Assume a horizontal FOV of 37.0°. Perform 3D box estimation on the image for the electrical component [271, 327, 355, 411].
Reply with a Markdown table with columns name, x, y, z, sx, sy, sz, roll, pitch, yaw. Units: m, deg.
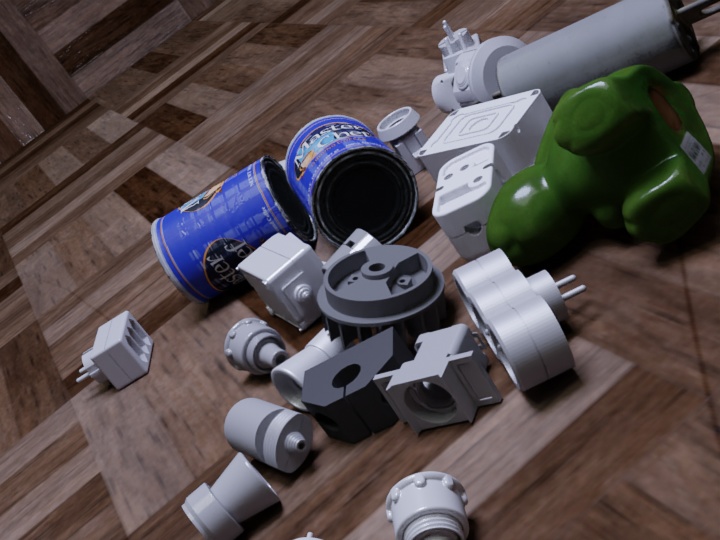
| name | x | y | z | sx | sy | sz | roll | pitch | yaw |
| --- | --- | --- | --- | --- | --- | --- | --- | --- | --- |
| electrical component | -0.033 | 0.075 | 0.853 | 0.044 | 0.044 | 0.065 | -2 | 35 | 51 |

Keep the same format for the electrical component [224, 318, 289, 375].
| name | x | y | z | sx | sy | sz | roll | pitch | yaw |
| --- | --- | --- | --- | --- | --- | --- | --- | --- | --- |
| electrical component | -0.084 | 0.070 | 0.926 | 0.048 | 0.048 | 0.062 | -44 | 32 | -19 |

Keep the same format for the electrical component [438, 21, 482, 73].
| name | x | y | z | sx | sy | sz | roll | pitch | yaw |
| --- | --- | --- | --- | --- | --- | --- | --- | --- | --- |
| electrical component | 0.113 | -0.245 | 1.211 | 0.047 | 0.076 | 0.065 | -28 | 24 | 16 |

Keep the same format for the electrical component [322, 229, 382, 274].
| name | x | y | z | sx | sy | sz | roll | pitch | yaw |
| --- | --- | --- | --- | --- | --- | --- | --- | --- | --- |
| electrical component | 0.000 | 0.000 | 0.932 | 0.047 | 0.055 | 0.055 | -44 | 25 | -11 |

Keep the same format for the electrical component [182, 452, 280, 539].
| name | x | y | z | sx | sy | sz | roll | pitch | yaw |
| --- | --- | --- | --- | --- | --- | --- | --- | --- | --- |
| electrical component | -0.091 | 0.163 | 0.758 | 0.055 | 0.045 | 0.045 | -40 | 24 | -10 |

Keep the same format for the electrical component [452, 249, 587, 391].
| name | x | y | z | sx | sy | sz | roll | pitch | yaw |
| --- | --- | --- | --- | --- | --- | --- | --- | --- | --- |
| electrical component | 0.118 | 0.024 | 0.733 | 0.074 | 0.052 | 0.138 | -26 | 24 | 0 |

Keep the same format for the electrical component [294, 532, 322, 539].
| name | x | y | z | sx | sy | sz | roll | pitch | yaw |
| --- | --- | --- | --- | --- | --- | --- | --- | --- | --- |
| electrical component | -0.033 | 0.194 | 0.630 | 0.040 | 0.040 | 0.078 | -23 | 27 | 26 |

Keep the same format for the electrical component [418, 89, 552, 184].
| name | x | y | z | sx | sy | sz | roll | pitch | yaw |
| --- | --- | --- | --- | --- | --- | --- | --- | --- | --- |
| electrical component | 0.120 | -0.110 | 0.973 | 0.113 | 0.057 | 0.078 | -7 | 36 | 47 |

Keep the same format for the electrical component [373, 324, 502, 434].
| name | x | y | z | sx | sy | sz | roll | pitch | yaw |
| --- | --- | --- | --- | --- | --- | --- | --- | --- | --- |
| electrical component | 0.056 | 0.072 | 0.737 | 0.081 | 0.042 | 0.063 | -17 | 28 | 34 |

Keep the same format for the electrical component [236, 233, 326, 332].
| name | x | y | z | sx | sy | sz | roll | pitch | yaw |
| --- | --- | --- | --- | --- | --- | --- | --- | --- | --- |
| electrical component | -0.059 | 0.009 | 0.982 | 0.061 | 0.061 | 0.096 | -41 | 24 | -13 |

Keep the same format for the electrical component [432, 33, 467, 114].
| name | x | y | z | sx | sy | sz | roll | pitch | yaw |
| --- | --- | --- | --- | --- | --- | --- | --- | --- | --- |
| electrical component | 0.113 | -0.213 | 1.150 | 0.077 | 0.079 | 0.043 | -10 | 18 | 44 |

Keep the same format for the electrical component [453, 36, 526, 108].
| name | x | y | z | sx | sy | sz | roll | pitch | yaw |
| --- | --- | --- | --- | --- | --- | --- | --- | --- | --- |
| electrical component | 0.136 | -0.191 | 1.079 | 0.080 | 0.080 | 0.051 | -43 | 19 | -17 |

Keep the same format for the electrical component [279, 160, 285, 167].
| name | x | y | z | sx | sy | sz | roll | pitch | yaw |
| --- | --- | --- | --- | --- | --- | --- | --- | --- | --- |
| electrical component | -0.094 | -0.083 | 1.206 | 0.078 | 0.058 | 0.057 | -12 | 30 | 43 |

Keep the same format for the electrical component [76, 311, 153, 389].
| name | x | y | z | sx | sy | sz | roll | pitch | yaw |
| --- | --- | --- | --- | --- | --- | --- | --- | --- | --- |
| electrical component | -0.260 | 0.092 | 1.111 | 0.077 | 0.047 | 0.065 | -31 | 24 | 9 |

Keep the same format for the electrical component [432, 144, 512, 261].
| name | x | y | z | sx | sy | sz | roll | pitch | yaw |
| --- | --- | --- | --- | --- | --- | --- | --- | --- | --- |
| electrical component | 0.100 | -0.053 | 0.891 | 0.054 | 0.059 | 0.095 | -25 | 26 | 23 |

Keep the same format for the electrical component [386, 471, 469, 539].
| name | x | y | z | sx | sy | sz | roll | pitch | yaw |
| --- | --- | --- | --- | --- | --- | --- | --- | --- | --- |
| electrical component | 0.041 | 0.149 | 0.612 | 0.048 | 0.048 | 0.062 | -30 | 31 | 12 |

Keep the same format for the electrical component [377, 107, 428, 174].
| name | x | y | z | sx | sy | sz | roll | pitch | yaw |
| --- | --- | --- | --- | --- | --- | --- | --- | --- | --- |
| electrical component | 0.049 | -0.134 | 1.114 | 0.048 | 0.055 | 0.066 | -35 | 24 | 1 |

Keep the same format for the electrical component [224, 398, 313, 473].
| name | x | y | z | sx | sy | sz | roll | pitch | yaw |
| --- | --- | --- | --- | --- | --- | --- | --- | --- | --- |
| electrical component | -0.063 | 0.123 | 0.798 | 0.043 | 0.043 | 0.081 | -46 | 26 | -22 |
